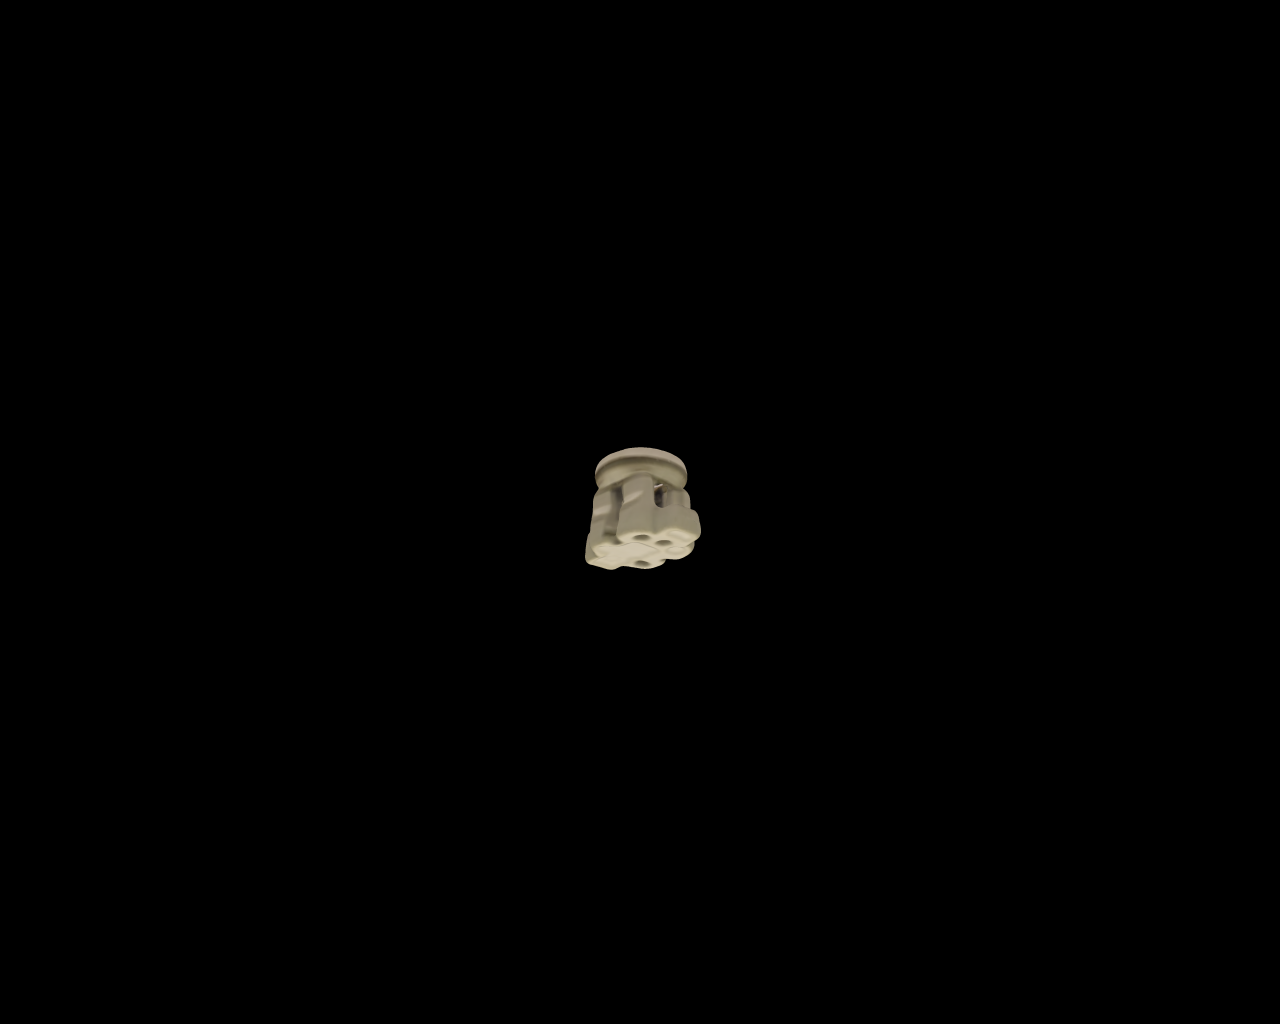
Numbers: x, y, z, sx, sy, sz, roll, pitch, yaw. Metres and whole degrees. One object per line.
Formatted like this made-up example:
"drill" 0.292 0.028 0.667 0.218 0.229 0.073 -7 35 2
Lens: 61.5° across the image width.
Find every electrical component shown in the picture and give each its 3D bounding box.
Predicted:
"electrical component" 0.001 -0.003 0.650 0.058 0.057 0.078 21 -31 -40
